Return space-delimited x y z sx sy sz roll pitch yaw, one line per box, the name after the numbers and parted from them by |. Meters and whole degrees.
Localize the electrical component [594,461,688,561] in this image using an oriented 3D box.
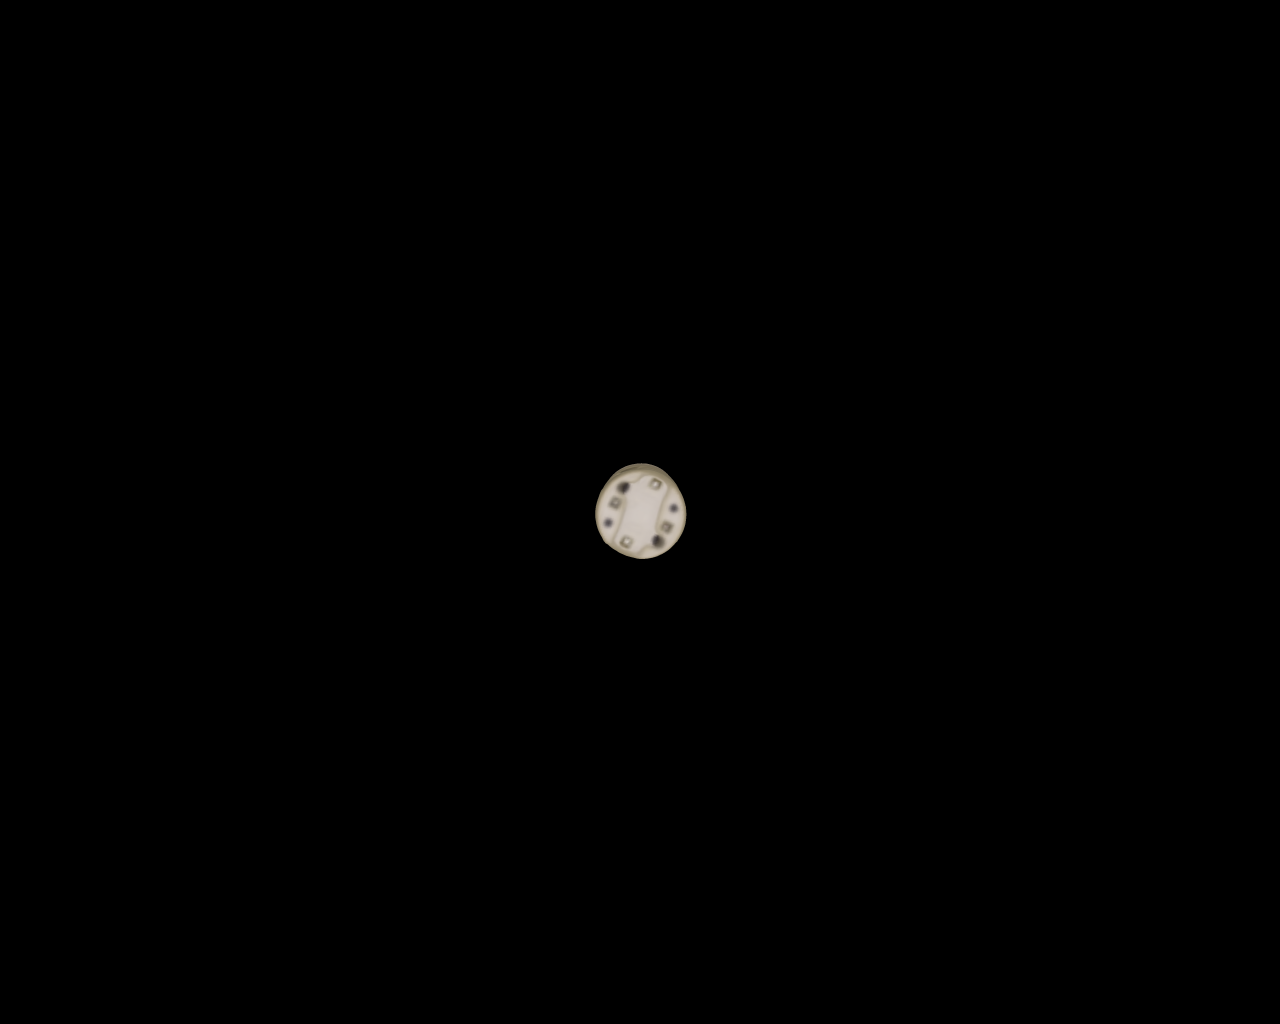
0.001 -0.003 0.650 0.055 0.055 0.047 0 12 0 | electrical component
